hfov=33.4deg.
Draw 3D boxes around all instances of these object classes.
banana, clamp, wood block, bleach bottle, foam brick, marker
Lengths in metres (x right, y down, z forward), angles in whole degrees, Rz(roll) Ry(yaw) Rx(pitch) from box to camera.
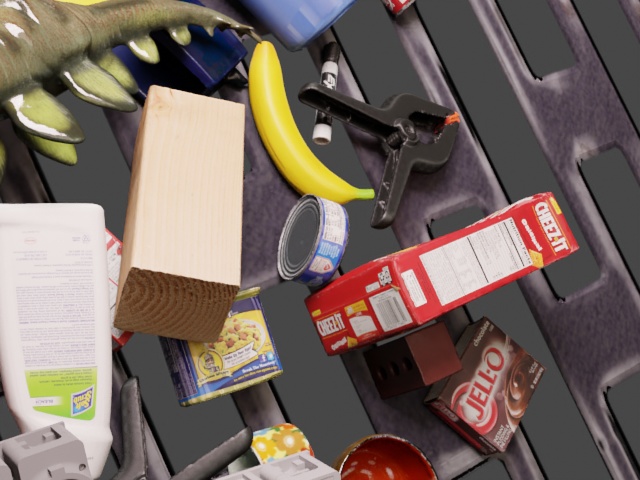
[{"bbox_3d":[-0.027,-0.106,1.079,0.069,0.037,0.198,-34,91,-32],"label":"banana"},{"bbox_3d":[-0.130,0.208,0.887,0.120,0.039,0.171,13,75,8],"label":"clamp"},{"bbox_3d":[-0.120,-0.024,0.927,0.090,0.090,0.206,10,49,-14],"label":"wood block"},{"bbox_3d":[0.074,-0.113,1.115,0.209,0.036,0.164,-31,88,-47],"label":"clamp"},{"bbox_3d":[-0.221,0.098,0.867,0.102,0.068,0.251,-1,86,-16],"label":"bleach bottle"},{"bbox_3d":[0.090,0.118,1.039,0.051,0.078,0.053,-17,81,-34],"label":"foam brick"},{"bbox_3d":[0.008,-0.157,1.129,0.020,0.020,0.121,17,65,-23],"label":"marker"}]

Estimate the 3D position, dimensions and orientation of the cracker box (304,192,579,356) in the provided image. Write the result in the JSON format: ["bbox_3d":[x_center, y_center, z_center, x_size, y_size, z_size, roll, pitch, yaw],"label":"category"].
[{"bbox_3d":[0.115,0.033,1.032,0.213,0.164,0.072,-21,86,-33],"label":"cracker box"}]

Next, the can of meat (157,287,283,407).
[{"bbox_3d":[-0.091,0.097,0.959,0.101,0.058,0.084,-15,82,-31],"label":"can of meat"}]

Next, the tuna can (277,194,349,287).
[{"bbox_3d":[-0.007,0.001,1.023,0.033,0.086,0.086,18,65,-25],"label":"tuna can"}]

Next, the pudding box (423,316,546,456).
[{"bbox_3d":[0.169,0.150,1.094,0.090,0.039,0.113,41,58,-10],"label":"pudding box"}]

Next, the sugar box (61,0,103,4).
[{"bbox_3d":[-0.240,-0.240,1.006,0.093,0.048,0.176,39,59,-12],"label":"sugar box"}]

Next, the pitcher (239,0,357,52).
[{"bbox_3d":[-0.060,-0.321,1.085,0.242,0.149,0.144,47,31,-10],"label":"pitcher"}]

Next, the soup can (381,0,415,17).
[{"bbox_3d":[0.076,-0.310,1.193,0.102,0.069,0.068,46,57,-7],"label":"soup can"}]

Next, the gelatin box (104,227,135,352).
[{"bbox_3d":[-0.188,0.042,0.941,0.089,0.030,0.073,42,59,-9],"label":"gelatin box"}]
